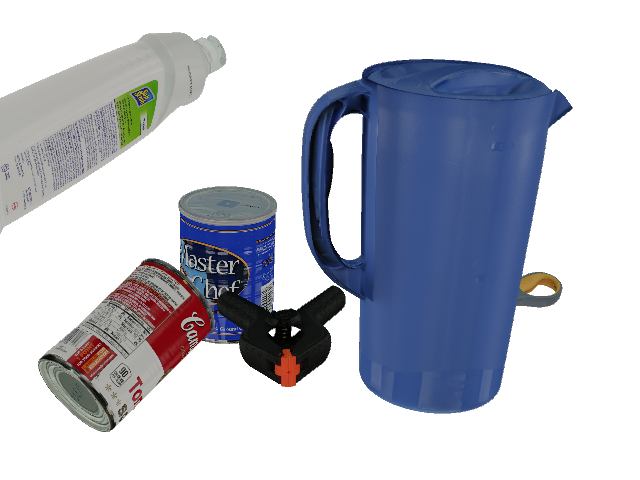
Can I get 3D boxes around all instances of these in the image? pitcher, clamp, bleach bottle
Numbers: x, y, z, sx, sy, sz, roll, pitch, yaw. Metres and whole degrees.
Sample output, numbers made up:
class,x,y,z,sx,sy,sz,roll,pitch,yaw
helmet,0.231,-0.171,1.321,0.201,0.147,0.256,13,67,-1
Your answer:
class,x,y,z,sx,sy,sz,roll,pitch,yaw
pitcher,0.078,-0.004,0.764,0.149,0.243,0.144,15,23,28
clamp,-0.042,0.079,0.946,0.120,0.039,0.171,-5,16,7
bleach bottle,-0.185,-0.100,0.875,0.250,0.068,0.103,-32,-26,-27

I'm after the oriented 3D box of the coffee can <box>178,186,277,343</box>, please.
class,x,y,z,sx,sy,sz,roll,pitch,yaw
coffee can,-0.099,0.025,1.136,0.103,0.140,0.103,2,22,-1

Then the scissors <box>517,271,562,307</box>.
class,x,y,z,sx,sy,sz,roll,pitch,yaw
scissors,0.171,0.052,1.084,0.201,0.016,0.096,-11,37,-44

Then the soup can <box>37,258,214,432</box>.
class,x,y,z,sx,sy,sz,roll,pitch,yaw
soup can,-0.129,0.069,0.714,0.069,0.068,0.102,0,38,49
